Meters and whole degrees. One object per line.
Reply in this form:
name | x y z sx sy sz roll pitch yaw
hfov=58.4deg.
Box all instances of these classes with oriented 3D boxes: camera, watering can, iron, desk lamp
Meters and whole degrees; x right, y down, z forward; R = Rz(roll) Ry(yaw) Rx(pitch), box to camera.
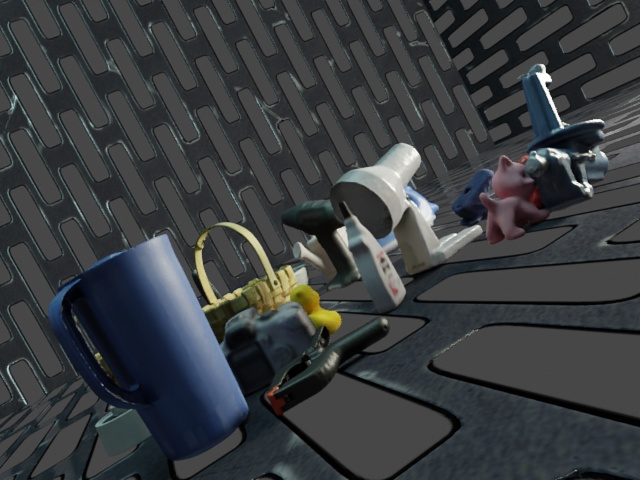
camera | -0.074 0.138 0.824 0.143 0.101 0.137 -28 3 5
watering can | 0.014 0.004 1.383 0.100 0.194 0.173 -26 4 35
iron | 0.176 -0.056 1.457 0.259 0.141 0.118 -30 4 -34
desk lamp | 0.141 -0.050 0.978 0.204 0.213 0.117 -30 4 -35

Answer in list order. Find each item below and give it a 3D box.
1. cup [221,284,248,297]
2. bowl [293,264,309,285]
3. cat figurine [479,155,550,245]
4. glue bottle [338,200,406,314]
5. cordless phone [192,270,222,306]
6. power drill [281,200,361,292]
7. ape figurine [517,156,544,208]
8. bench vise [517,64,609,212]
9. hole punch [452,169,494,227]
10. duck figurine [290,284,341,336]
cup | -0.196 0.169 1.437 0.092 0.095 0.117 -29 3 -13
bowl | -0.091 0.128 1.376 0.167 0.075 0.167 -28 3 2
cat figurine | 0.293 -0.071 0.892 0.128 0.118 0.067 -30 4 -32
glue bottle | 0.069 0.019 0.845 0.037 0.173 0.078 -27 4 21
cordless phone | -0.236 0.145 1.333 0.094 0.185 0.147 -29 3 -12
power drill | 0.012 0.005 1.270 0.076 0.208 0.229 -30 4 -33
ape figurine | 0.368 -0.102 0.990 0.076 0.092 0.078 -27 3 20
bench vise | 0.371 -0.170 0.890 0.121 0.220 0.208 -26 4 29
hole punch | 0.319 -0.086 1.178 0.101 0.091 0.108 -28 3 -1
duck figurine | -0.017 0.112 0.894 0.077 0.086 0.104 -28 3 1
